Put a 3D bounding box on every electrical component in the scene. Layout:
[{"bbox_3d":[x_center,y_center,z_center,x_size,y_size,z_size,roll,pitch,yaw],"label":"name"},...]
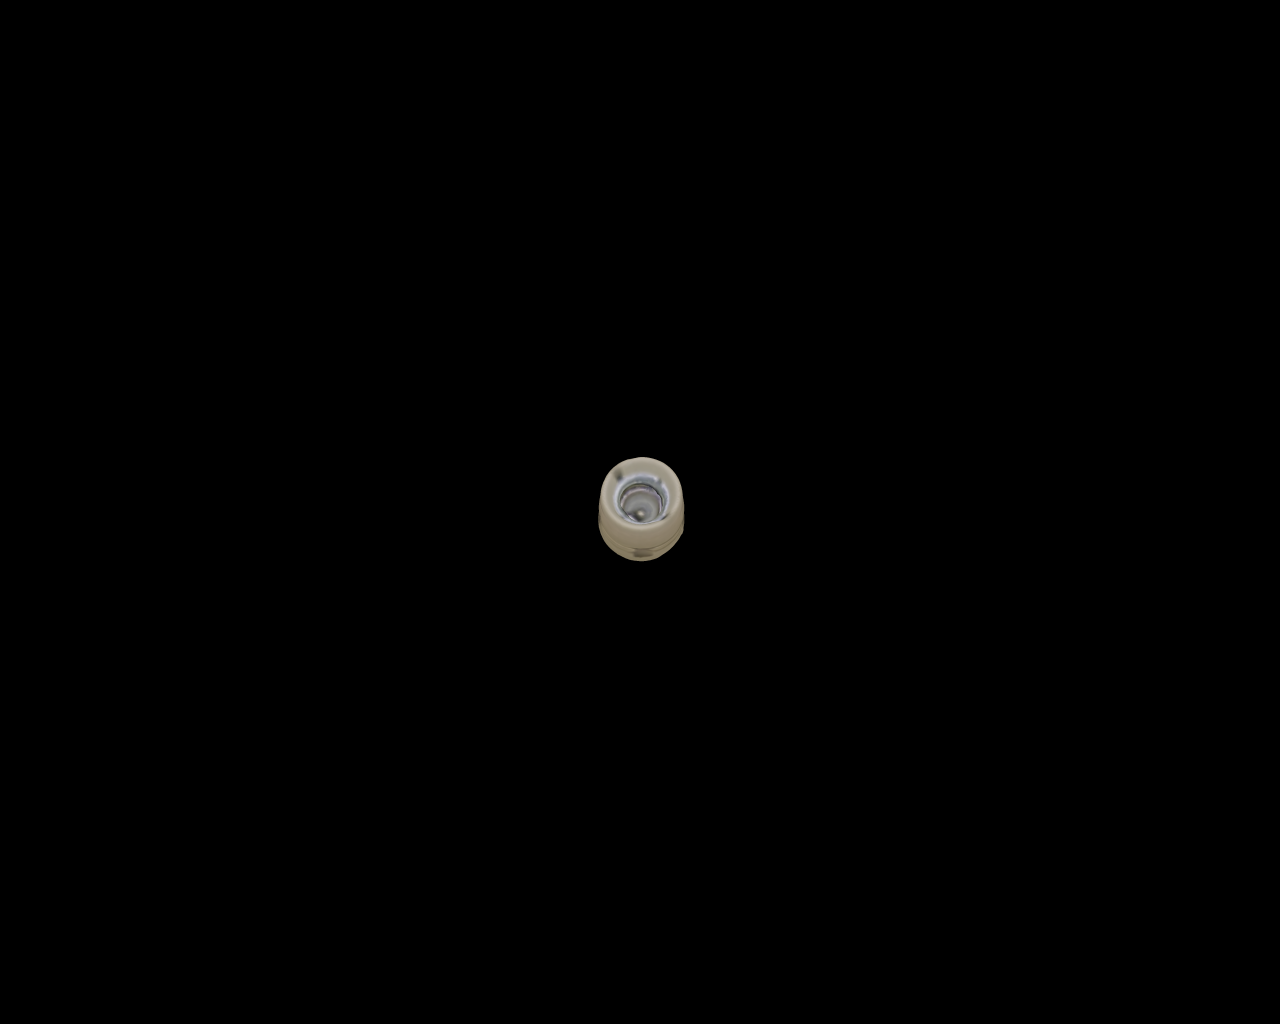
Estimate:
[{"bbox_3d":[0.001,-0.003,0.650,0.055,0.055,0.047,0,-23,0],"label":"electrical component"}]
